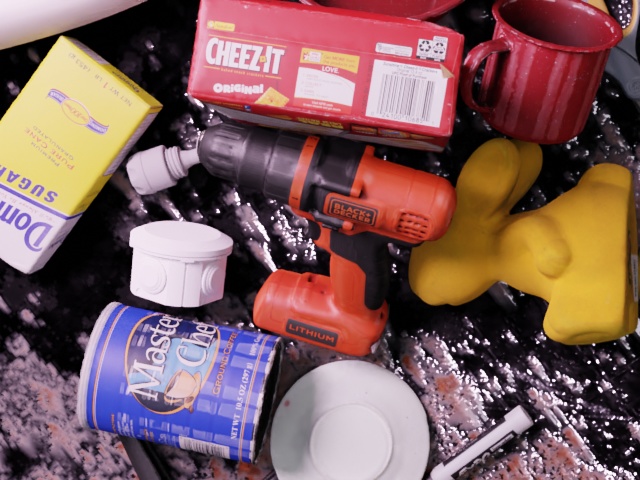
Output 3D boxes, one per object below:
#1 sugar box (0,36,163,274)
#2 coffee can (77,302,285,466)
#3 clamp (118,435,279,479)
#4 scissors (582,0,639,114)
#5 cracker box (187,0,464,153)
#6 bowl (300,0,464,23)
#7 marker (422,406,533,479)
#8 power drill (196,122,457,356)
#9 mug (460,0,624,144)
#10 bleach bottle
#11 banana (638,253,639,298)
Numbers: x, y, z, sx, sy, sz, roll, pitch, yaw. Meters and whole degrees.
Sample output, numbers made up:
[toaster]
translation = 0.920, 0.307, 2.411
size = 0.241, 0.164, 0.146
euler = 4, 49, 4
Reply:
[sugar box]
translation = -0.217, -0.067, 0.859
size = 0.093, 0.048, 0.176
euler = 38, 100, 0
[coffee can]
translation = -0.107, 0.113, 0.844
size = 0.140, 0.102, 0.103
euler = 11, 99, 5
[clamp]
translation = -0.110, 0.247, 0.897
size = 0.164, 0.036, 0.210
euler = 16, 97, 4
[scissors]
translation = 0.219, -0.119, 0.815
size = 0.096, 0.016, 0.202
euler = -15, 96, 10
[cracker box]
translation = 0.012, -0.109, 0.739
size = 0.164, 0.213, 0.072
euler = 9, 93, 5
[bowl]
translation = 0.043, -0.201, 0.781
size = 0.162, 0.055, 0.162
euler = 0, 59, 1
[marker]
translation = 0.120, 0.177, 0.868
size = 0.121, 0.020, 0.020
euler = -38, 92, 11
[power drill]
translation = -0.005, 0.001, 0.786
size = 0.184, 0.057, 0.188
euler = 17, 141, 6
[mug]
translation = 0.151, -0.121, 0.766
size = 0.117, 0.093, 0.081
euler = -13, 132, -27
[bleach bottle]
translation = -0.177, -0.209, 0.819
size = 0.251, 0.068, 0.102
euler = -10, 76, 7
[banana]
translation = 0.313, 0.067, 0.820
size = 0.198, 0.037, 0.070
euler = 37, 100, 0
